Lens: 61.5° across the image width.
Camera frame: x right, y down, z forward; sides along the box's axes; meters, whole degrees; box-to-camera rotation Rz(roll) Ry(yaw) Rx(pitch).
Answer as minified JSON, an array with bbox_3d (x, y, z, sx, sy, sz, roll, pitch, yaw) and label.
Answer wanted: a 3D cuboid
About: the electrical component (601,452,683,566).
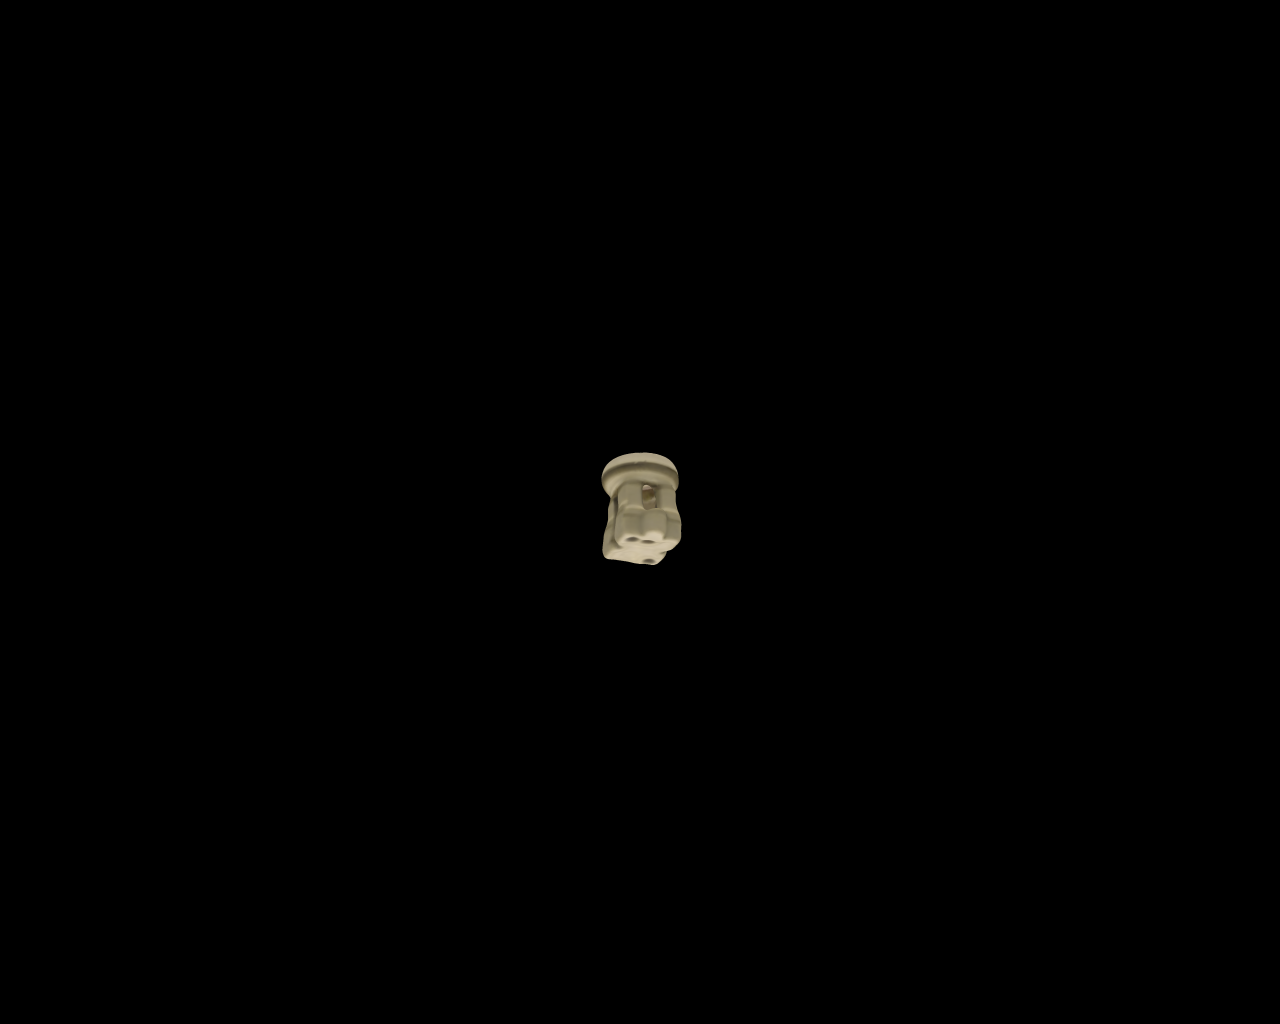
[{"bbox_3d":[0.001,-0.003,0.650,0.048,0.055,0.066,8,-26,-18],"label":"electrical component"}]
